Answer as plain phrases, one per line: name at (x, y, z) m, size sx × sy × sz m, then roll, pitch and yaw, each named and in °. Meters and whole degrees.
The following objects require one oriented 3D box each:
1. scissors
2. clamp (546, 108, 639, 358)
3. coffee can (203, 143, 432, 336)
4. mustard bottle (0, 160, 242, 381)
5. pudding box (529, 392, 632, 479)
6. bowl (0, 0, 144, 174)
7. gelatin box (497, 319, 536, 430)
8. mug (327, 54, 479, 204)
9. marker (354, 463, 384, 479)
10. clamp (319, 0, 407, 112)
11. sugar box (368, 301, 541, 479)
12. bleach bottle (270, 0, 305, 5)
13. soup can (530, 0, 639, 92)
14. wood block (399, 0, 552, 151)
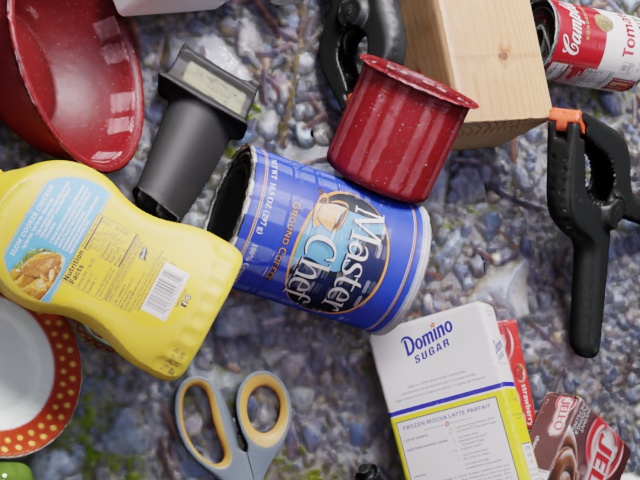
scissors at (-0.038, 0.182, 0.766) m, size 0.096 × 0.016 × 0.202 m, roll -27°, pitch 90°, yaw -25°
clamp at (0.235, -0.028, 0.874) m, size 0.164 × 0.036 × 0.210 m, roll -43°, pitch 126°, yaw -29°
coffee can at (-0.005, 0.001, 0.770) m, size 0.140 × 0.103 × 0.103 m, roll 19°, pitch 72°, yaw -18°
mustard bottle at (-0.152, 0.005, 0.670) m, size 0.191 × 0.058 × 0.096 m, roll 29°, pitch 79°, yaw -8°
pudding box at (0.192, 0.189, 0.833) m, size 0.090 × 0.039 × 0.113 m, roll 42°, pitch 68°, yaw -33°
bowl at (-0.182, -0.118, 0.720) m, size 0.055 × 0.162 × 0.162 m, roll -12°, pitch 82°, yaw 19°
gelatin box at (0.127, 0.111, 0.842) m, size 0.073 × 0.030 × 0.089 m, roll -6°, pitch 82°, yaw -25°
mug at (0.056, -0.082, 0.782) m, size 0.093 × 0.117 × 0.081 m, roll 23°, pitch 105°, yaw -3°
marker at (0.055, 0.205, 0.772) m, size 0.020 × 0.020 × 0.121 m, roll -43°, pitch 122°, yaw -24°
clamp at (0.041, -0.182, 0.827) m, size 0.039 × 0.120 × 0.171 m, roll -1°, pitch 83°, yaw -42°
sugar box at (0.103, 0.142, 0.783) m, size 0.048 × 0.093 × 0.176 m, roll 22°, pitch 53°, yaw -64°
bleach bottle at (-0.031, -0.308, 0.836) m, size 0.102 × 0.068 × 0.251 m, roll 7°, pitch 78°, yaw -67°
soup can at (0.226, -0.167, 0.922) m, size 0.102 × 0.069 × 0.068 m, roll 5°, pitch 77°, yaw -22°
wood block at (0.109, -0.183, 0.864) m, size 0.090 × 0.090 × 0.206 m, roll -6°, pitch 81°, yaw -25°
